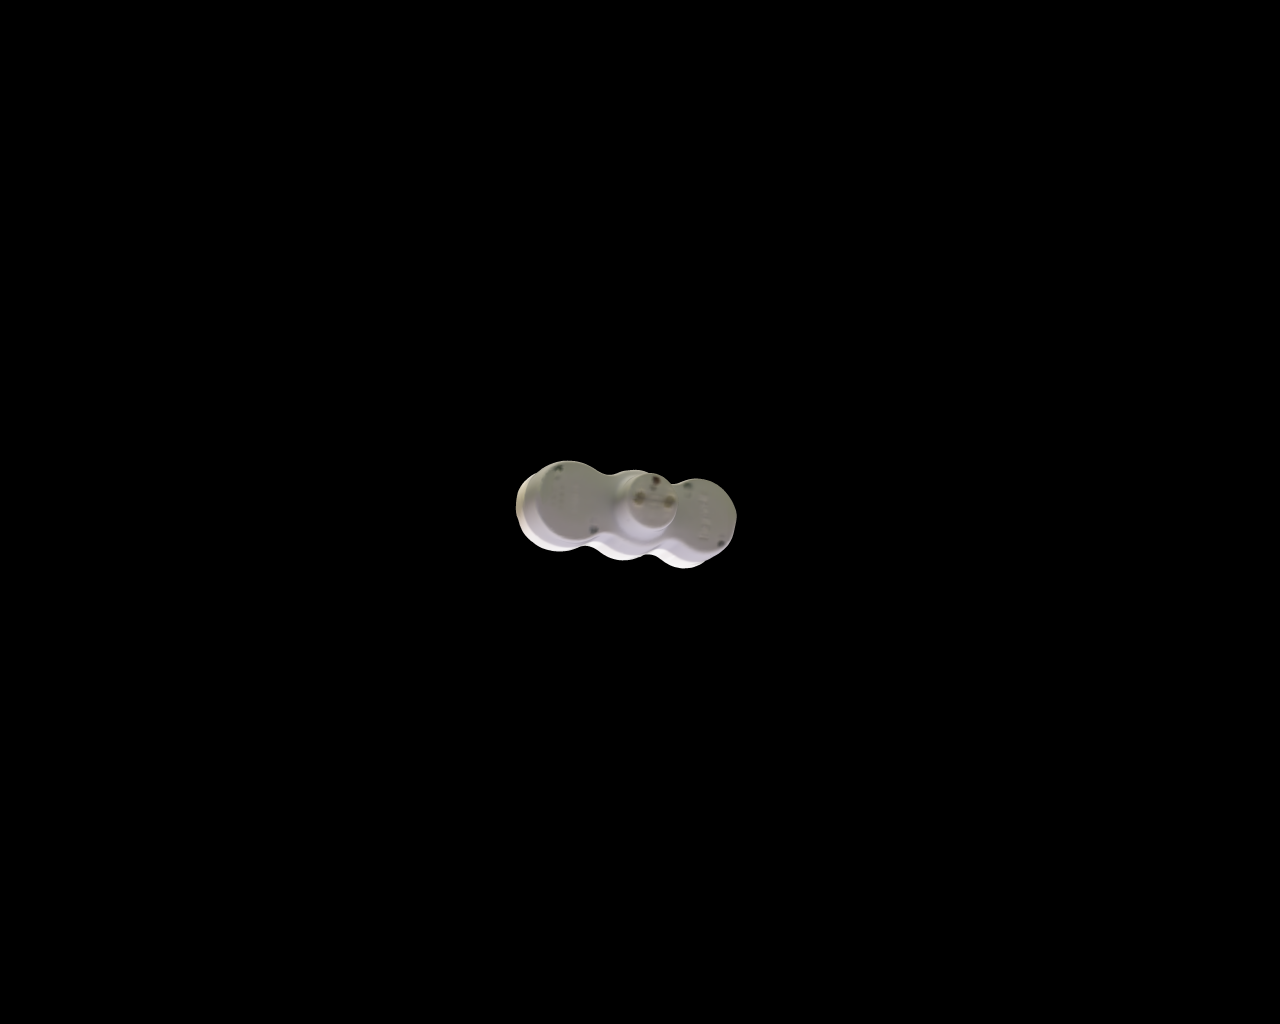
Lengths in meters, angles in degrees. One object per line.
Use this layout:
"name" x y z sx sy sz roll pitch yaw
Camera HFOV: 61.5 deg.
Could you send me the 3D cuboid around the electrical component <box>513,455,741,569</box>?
"electrical component" 0.001 -0.003 0.650 0.138 0.052 0.073 8 -19 -24
